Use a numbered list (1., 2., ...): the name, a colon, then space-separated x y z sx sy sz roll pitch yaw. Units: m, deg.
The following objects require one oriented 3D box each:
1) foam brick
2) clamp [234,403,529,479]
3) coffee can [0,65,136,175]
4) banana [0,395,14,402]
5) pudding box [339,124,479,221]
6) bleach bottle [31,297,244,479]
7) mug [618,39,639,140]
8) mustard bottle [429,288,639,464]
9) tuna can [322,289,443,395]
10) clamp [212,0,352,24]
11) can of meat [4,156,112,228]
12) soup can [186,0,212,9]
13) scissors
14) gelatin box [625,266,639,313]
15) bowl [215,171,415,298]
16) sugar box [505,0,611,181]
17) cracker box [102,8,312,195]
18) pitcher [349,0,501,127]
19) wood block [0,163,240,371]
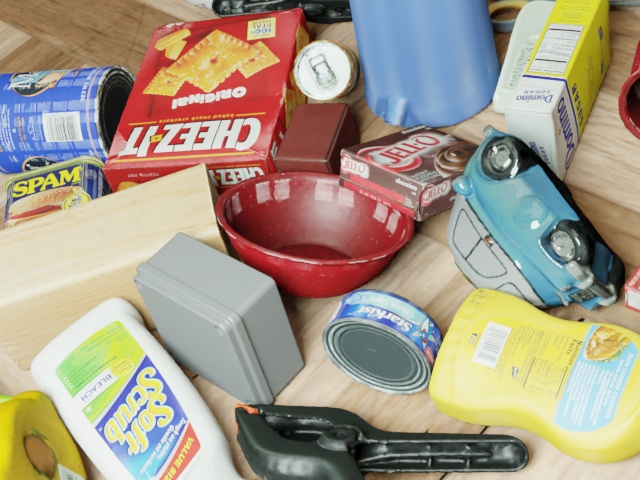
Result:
1. foam brick: -0.001 -0.081 0.973 0.051 0.053 0.078 2 48 20
2. clamp: 0.014 0.152 0.723 0.210 0.036 0.164 8 17 33
3. coffee can: -0.257 -0.118 1.059 0.140 0.103 0.102 -1 48 17
4. banana: -0.311 0.090 0.934 0.069 0.037 0.198 -12 44 -19
5. pudding box: 0.085 -0.059 0.903 0.090 0.039 0.113 27 32 35
6. bleach bottle: -0.113 0.148 0.792 0.102 0.068 0.251 -38 50 -17
7. mug: 0.314 -0.131 0.897 0.117 0.093 0.081 25 49 -1
8. mustard bottle: 0.179 0.101 0.737 0.192 0.058 0.096 15 63 30
9. tuna can: 0.047 0.075 0.787 0.086 0.086 0.033 10 50 26
10. clamp: -0.012 -0.248 1.076 0.171 0.039 0.120 -4 -2 -24
11. can of meat: -0.245 -0.022 0.999 0.102 0.057 0.084 -14 48 6
12. soup can: -0.098 -0.285 1.185 0.102 0.068 0.068 20 57 33
13. scissors: 0.245 -0.227 1.052 0.202 0.016 0.096 22 60 34
14. gelatin box: 0.281 0.026 0.793 0.073 0.030 0.089 26 61 35
15. bowl: -0.006 0.001 0.872 0.162 0.055 0.162 4 28 -2
16. sugar box: 0.210 -0.135 0.924 0.048 0.093 0.176 8 52 24
17. cracker box: -0.102 -0.129 1.038 0.164 0.072 0.213 -3 48 16
18. pitcher: 0.089 -0.235 0.952 0.145 0.243 0.149 -19 46 -1
19. wood block: -0.176 0.024 0.907 0.206 0.091 0.090 -18 46 2
